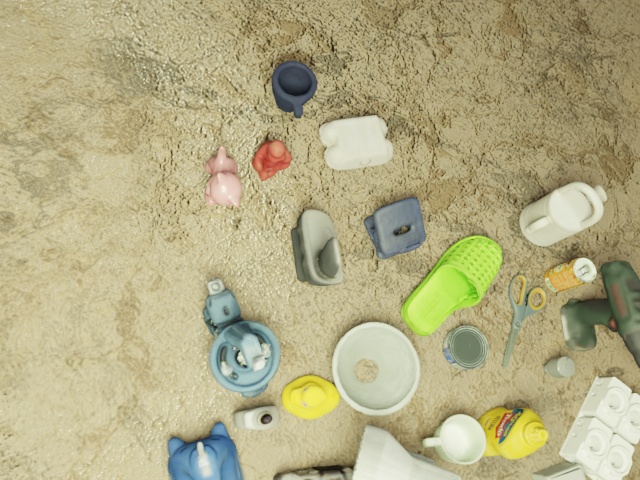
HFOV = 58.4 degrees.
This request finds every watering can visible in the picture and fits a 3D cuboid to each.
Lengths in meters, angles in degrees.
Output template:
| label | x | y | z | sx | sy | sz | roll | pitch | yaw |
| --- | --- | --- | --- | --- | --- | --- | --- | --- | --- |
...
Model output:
| label | x | y | z | sx | sy | sz | roll | pitch | yaw |
| --- | --- | --- | --- | --- | --- | --- | --- | --- | --- |
| watering can | 0.513 | -0.064 | 1.185 | 0.101 | 0.194 | 0.173 | 42 | 70 | 1 |

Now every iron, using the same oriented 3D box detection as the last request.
| label | x | y | z | sx | sy | sz | roll | pitch | yaw |
| --- | --- | --- | --- | --- | --- | --- | --- | --- | --- |
| iron | -0.164 | 0.432 | 0.910 | 0.119 | 0.141 | 0.258 | -15 | 79 | -17 |

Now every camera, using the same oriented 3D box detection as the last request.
| label | x | y | z | sx | sy | sz | roll | pitch | yaw |
| --- | --- | --- | --- | --- | --- | --- | --- | --- | --- |
| camera | 0.000 | 0.458 | 0.964 | 0.143 | 0.100 | 0.137 | -1 | 75 | -14 |

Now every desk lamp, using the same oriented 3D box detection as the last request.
| label | x | y | z | sx | sy | sz | roll | pitch | yaw |
| --- | --- | --- | --- | --- | --- | --- | --- | --- | --- |
| desk lamp | 0.129 | 0.390 | 0.955 | 0.203 | 0.213 | 0.118 | 20 | 71 | -7 |

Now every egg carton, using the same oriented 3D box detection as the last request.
| label | x | y | z | sx | sy | sz | roll | pitch | yaw |
| --- | --- | --- | --- | --- | --- | --- | --- | --- | --- |
| egg carton | 0.075 | -0.199 | 1.184 | 0.150 | 0.069 | 0.107 | -12 | 78 | -16 |

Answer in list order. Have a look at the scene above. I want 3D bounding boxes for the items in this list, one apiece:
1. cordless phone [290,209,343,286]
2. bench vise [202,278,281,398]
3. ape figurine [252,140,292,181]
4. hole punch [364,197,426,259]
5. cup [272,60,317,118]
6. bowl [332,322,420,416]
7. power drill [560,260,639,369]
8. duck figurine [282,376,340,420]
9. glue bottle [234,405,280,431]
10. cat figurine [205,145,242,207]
| label | x | y | z | sx | sy | sz | roll | pitch | yaw |
| --- | --- | --- | --- | --- | --- | --- | --- | --- | --- |
| cordless phone | 0.010 | 0.004 | 1.050 | 0.094 | 0.185 | 0.147 | -10 | 77 | -16 |
| bench vise | -0.146 | 0.164 | 0.949 | 0.122 | 0.219 | 0.207 | -41 | 87 | -20 |
| ape figurine | -0.091 | -0.166 | 1.123 | 0.078 | 0.092 | 0.076 | 5 | 73 | -12 |
| hole punch | 0.158 | -0.023 | 1.143 | 0.109 | 0.091 | 0.101 | -20 | 80 | -18 |
| cup | -0.056 | -0.289 | 1.165 | 0.092 | 0.095 | 0.118 | -6 | 76 | -15 |
| bowl | 0.095 | 0.239 | 1.063 | 0.168 | 0.074 | 0.167 | 4 | 74 | -12 |
| power drill | 0.573 | 0.164 | 1.128 | 0.076 | 0.208 | 0.229 | -1 | 75 | -13 |
| duck figurine | -0.011 | 0.280 | 1.020 | 0.105 | 0.086 | 0.077 | 3 | 74 | -13 |
| glue bottle | -0.099 | 0.296 | 0.948 | 0.078 | 0.173 | 0.037 | -5 | 76 | -14 |
| cat figurine | -0.181 | -0.113 | 1.073 | 0.067 | 0.117 | 0.128 | -1 | 75 | -14 |
